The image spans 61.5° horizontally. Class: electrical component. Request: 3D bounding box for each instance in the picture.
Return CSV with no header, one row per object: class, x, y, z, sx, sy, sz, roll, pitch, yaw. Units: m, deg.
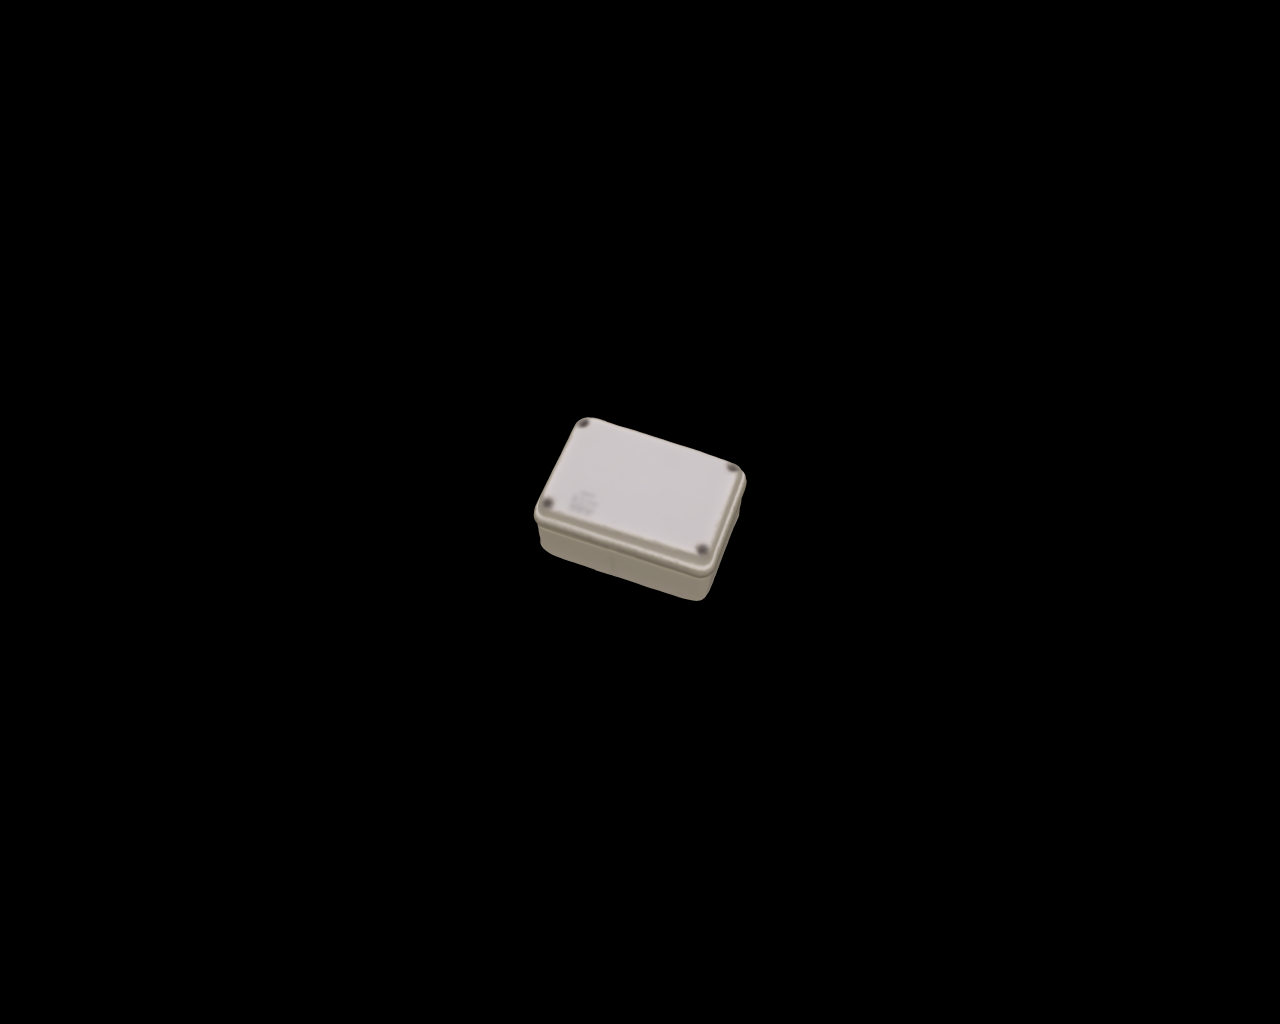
electrical component,0.001,-0.003,0.650,0.113,0.078,0.057,18,-28,10
